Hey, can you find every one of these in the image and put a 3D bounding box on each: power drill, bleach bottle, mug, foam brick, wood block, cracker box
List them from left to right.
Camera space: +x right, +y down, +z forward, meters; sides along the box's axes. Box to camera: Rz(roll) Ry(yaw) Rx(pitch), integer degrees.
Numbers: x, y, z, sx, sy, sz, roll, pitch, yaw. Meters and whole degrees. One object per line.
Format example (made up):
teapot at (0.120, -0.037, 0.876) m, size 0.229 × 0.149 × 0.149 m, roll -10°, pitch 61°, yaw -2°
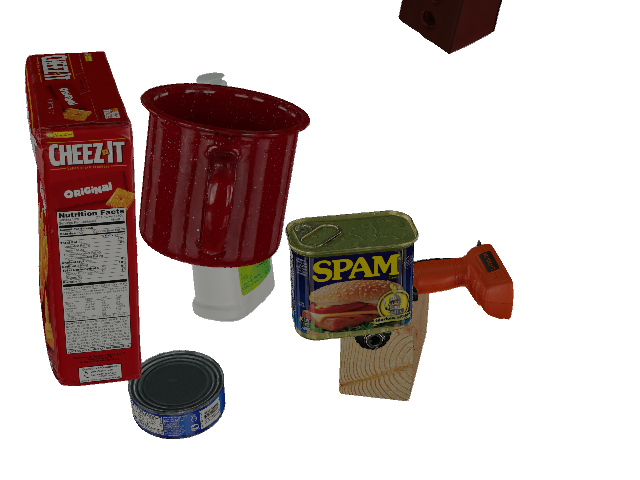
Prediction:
cracker box at (-0.187, -0.020, 0.830) m, size 0.072 × 0.214 × 0.164 m, roll -6°, pitch 29°, yaw -16°
mug at (-0.056, -0.032, 0.587) m, size 0.093 × 0.081 × 0.117 m, roll 6°, pitch 22°, yaw -10°
bleach bottle at (-0.103, -0.048, 1.118) m, size 0.068 × 0.251 × 0.102 m, roll 7°, pitch 27°, yaw 26°
wood block at (0.087, 0.121, 1.394) m, size 0.091 × 0.090 × 0.206 m, roll 5°, pitch 19°, yaw 10°
power drill at (0.113, 0.058, 1.182) m, size 0.187 × 0.057 × 0.184 m, roll -3°, pitch 28°, yaw -5°
foam brick at (0.095, -0.180, 0.740) m, size 0.051 × 0.078 × 0.053 m, roll -33°, pitch 60°, yaw -31°

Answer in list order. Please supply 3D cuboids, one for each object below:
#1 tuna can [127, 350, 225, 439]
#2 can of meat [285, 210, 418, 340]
tuna can at (-0.128, 0.139, 0.960) m, size 0.086 × 0.034 × 0.086 m, roll -1°, pitch 33°, yaw 0°
can of meat at (0.025, 0.028, 0.852) m, size 0.102 × 0.084 × 0.057 m, roll -5°, pitch 29°, yaw -7°
